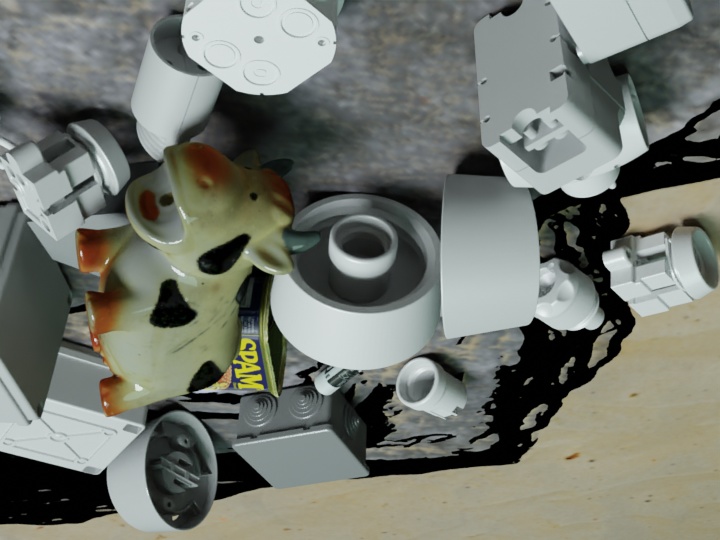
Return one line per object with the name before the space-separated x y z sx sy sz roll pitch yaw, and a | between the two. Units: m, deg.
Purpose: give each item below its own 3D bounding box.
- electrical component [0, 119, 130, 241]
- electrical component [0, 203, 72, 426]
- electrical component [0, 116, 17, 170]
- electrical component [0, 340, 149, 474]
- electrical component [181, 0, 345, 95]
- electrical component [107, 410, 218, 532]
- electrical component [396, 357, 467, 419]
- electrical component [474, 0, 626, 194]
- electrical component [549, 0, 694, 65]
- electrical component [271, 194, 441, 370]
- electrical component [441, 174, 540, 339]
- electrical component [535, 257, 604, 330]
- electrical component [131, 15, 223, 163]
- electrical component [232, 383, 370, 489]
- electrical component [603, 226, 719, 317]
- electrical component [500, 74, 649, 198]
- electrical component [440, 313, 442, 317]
electrical component | -0.166 -0.055 0.616 0.048 0.055 0.066 35 149 33
electrical component | -0.239 0.030 0.701 0.056 0.108 0.108 1 144 5
electrical component | -0.227 -0.080 0.600 0.077 0.047 0.066 30 136 -33
electrical component | -0.235 0.108 0.854 0.109 0.056 0.109 21 140 -25
electrical component | -0.047 -0.129 0.524 0.080 0.051 0.080 1 144 1
electrical component | -0.162 0.172 0.907 0.064 0.099 0.099 -21 139 37
electrical component | 0.057 0.094 0.842 0.040 0.040 0.046 -24 144 30
electrical component | 0.096 -0.090 0.541 0.050 0.089 0.056 -28 135 34
electrical component | 0.108 -0.152 0.479 0.061 0.061 0.096 -20 139 26
electrical component | 0.000 0.000 0.658 0.108 0.108 0.060 4 138 -3
electrical component | 0.072 -0.009 0.648 0.064 0.099 0.099 -3 144 -5
electrical component | 0.143 0.021 0.734 0.043 0.043 0.062 -29 136 35
electrical component | -0.100 -0.093 0.582 0.043 0.043 0.081 13 142 -16
electrical component | -0.047 0.137 0.895 0.100 0.048 0.099 -12 142 18
electrical component | 0.199 -0.001 0.701 0.055 0.048 0.066 -18 141 36
electrical component | 0.125 -0.068 0.611 0.077 0.043 0.079 -15 142 21
electrical component | 0.074 0.009 0.727 0.061 0.035 0.035 -16 141 18
